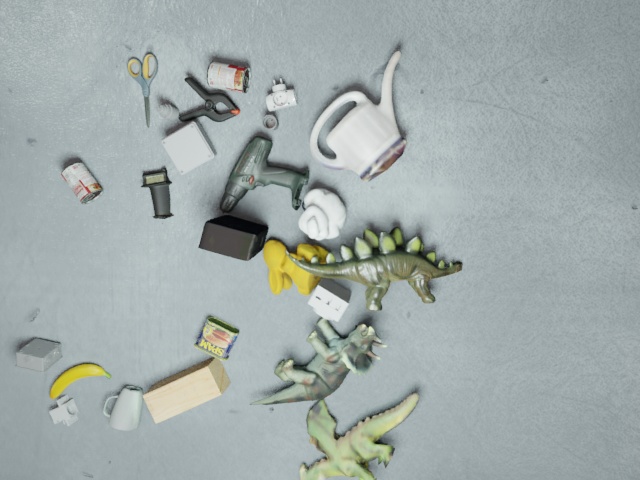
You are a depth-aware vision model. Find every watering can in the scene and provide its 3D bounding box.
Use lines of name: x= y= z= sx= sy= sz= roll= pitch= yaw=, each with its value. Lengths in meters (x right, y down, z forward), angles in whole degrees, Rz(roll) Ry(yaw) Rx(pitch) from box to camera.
watering can: x=0.136 y=-0.299 z=1.320 sx=0.346 sy=0.104 sz=0.224 roll=-43 pitch=89 yaw=7

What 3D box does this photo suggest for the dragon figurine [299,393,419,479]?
dragon figurine: x=0.071 y=0.525 z=1.378 sx=0.244 sy=0.122 sz=0.409 roll=29 pitch=95 yaw=12

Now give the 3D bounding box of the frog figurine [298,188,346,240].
frog figurine: x=0.004 y=-0.066 z=1.321 sx=0.122 sy=0.160 sz=0.137 roll=-18 pitch=92 yaw=7
